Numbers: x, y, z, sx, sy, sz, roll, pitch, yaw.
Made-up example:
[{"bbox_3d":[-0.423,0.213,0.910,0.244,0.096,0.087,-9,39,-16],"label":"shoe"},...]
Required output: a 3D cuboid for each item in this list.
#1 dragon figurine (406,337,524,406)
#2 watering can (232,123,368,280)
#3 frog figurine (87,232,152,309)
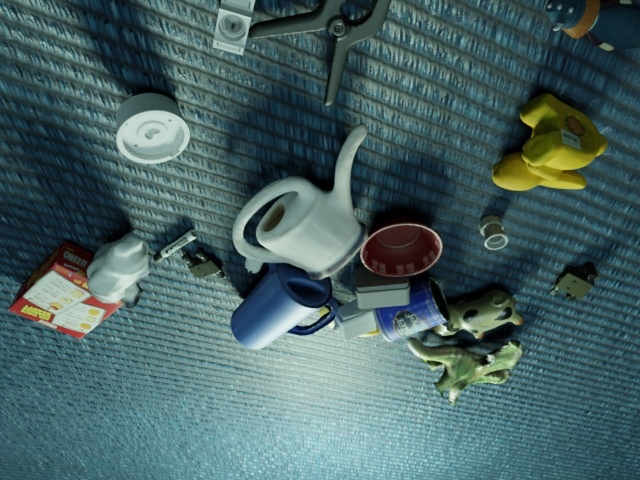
[{"bbox_3d":[0.381,0.293,1.286,0.241,0.125,0.403,-26,-40,12],"label":"dragon figurine"},{"bbox_3d":[0.003,-0.047,0.924,0.343,0.106,0.221,-35,-52,26],"label":"watering can"},{"bbox_3d":[-0.384,0.045,0.973,0.123,0.140,0.156,29,-25,8],"label":"frog figurine"}]
